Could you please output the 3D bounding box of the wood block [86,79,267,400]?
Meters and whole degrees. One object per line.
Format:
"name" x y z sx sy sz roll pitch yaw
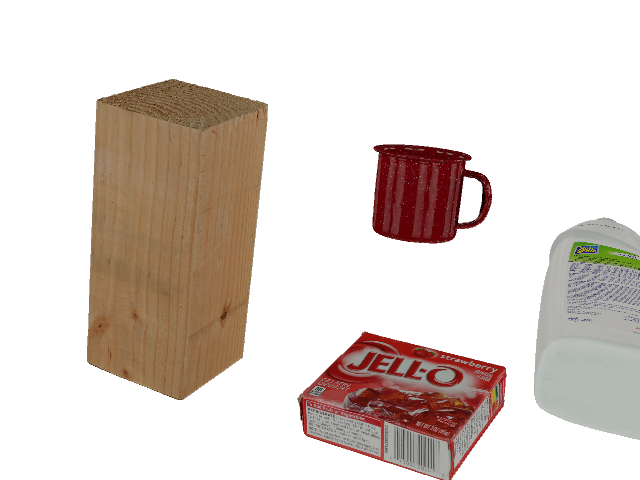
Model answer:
"wood block" -0.106 -0.002 0.781 0.090 0.206 0.090 18 25 24

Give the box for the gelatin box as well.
"gelatin box" 0.044 0.085 0.570 0.089 0.030 0.073 13 30 29

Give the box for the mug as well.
"mug" 0.104 -0.043 1.012 0.117 0.081 0.093 9 12 17

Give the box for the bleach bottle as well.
"bleach bottle" 0.214 0.045 0.781 0.102 0.068 0.250 12 26 11
